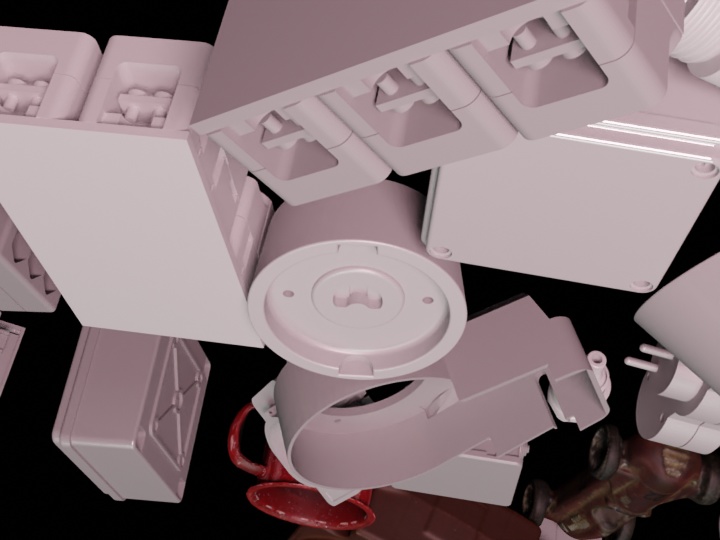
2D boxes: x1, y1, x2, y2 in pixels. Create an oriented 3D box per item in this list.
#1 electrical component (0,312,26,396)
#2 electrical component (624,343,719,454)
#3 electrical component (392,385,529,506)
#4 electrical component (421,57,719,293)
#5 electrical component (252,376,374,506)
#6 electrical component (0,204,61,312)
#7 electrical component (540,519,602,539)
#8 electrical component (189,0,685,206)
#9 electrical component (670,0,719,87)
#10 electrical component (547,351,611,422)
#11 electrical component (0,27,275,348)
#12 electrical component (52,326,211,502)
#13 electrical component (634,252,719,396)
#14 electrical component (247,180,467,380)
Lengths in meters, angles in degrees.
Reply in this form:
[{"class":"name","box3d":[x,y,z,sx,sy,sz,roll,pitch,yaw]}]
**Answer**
[{"class":"electrical component","box3d":[-0.283,0.075,0.726,0.079,0.121,0.063,19,147,-13]},{"class":"electrical component","box3d":[0.185,0.055,0.594,0.074,0.052,0.138,15,151,-7]},{"class":"electrical component","box3d":[0.069,0.123,0.759,0.100,0.048,0.099,8,150,6]},{"class":"electrical component","box3d":[0.086,-0.046,0.447,0.109,0.056,0.108,10,151,3]},{"class":"electrical component","box3d":[-0.024,0.104,0.706,0.089,0.056,0.050,52,146,4]},{"class":"electrical component","box3d":[-0.218,-0.012,0.625,0.077,0.047,0.065,1,149,18]},{"class":"electrical component","box3d":[0.188,0.239,0.922,0.076,0.047,0.083,4,150,14]},{"class":"electrical component","box3d":[0.026,-0.084,0.366,0.150,0.089,0.062,-12,143,36]},{"class":"electrical component","box3d":[0.136,-0.084,0.375,0.081,0.043,0.043,20,150,-15]},{"class":"electrical component","box3d":[0.136,0.068,0.652,0.035,0.035,0.061,11,148,1]},{"class":"electrical component","box3d":[-0.107,-0.036,0.529,0.105,0.060,0.186,6,150,9]},{"class":"electrical component","box3d":[-0.145,0.084,0.707,0.056,0.108,0.108,3,150,10]},{"class":"electrical component","box3d":[0.183,0.013,0.487,0.064,0.099,0.099,50,155,15]},{"class":"electrical component","box3d":[0.000,0.000,0.547,0.108,0.060,0.108,2,139,2]}]
